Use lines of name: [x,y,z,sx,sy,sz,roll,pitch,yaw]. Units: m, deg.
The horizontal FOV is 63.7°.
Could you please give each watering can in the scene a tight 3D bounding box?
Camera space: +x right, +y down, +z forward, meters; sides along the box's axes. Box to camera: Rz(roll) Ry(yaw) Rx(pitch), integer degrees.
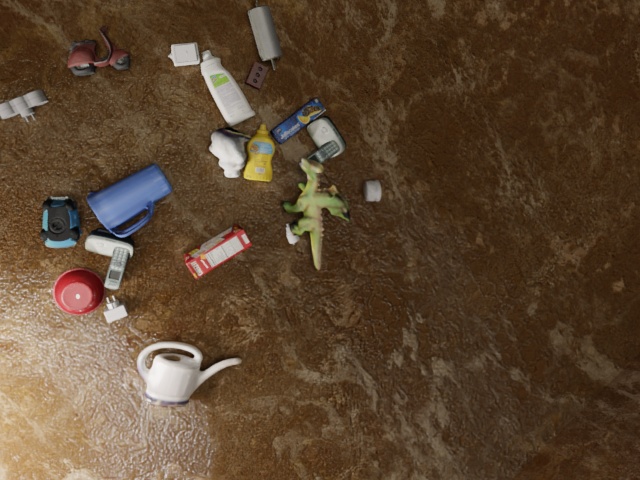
watering can: [-0.461,0.470,1.779,0.346,0.105,0.224,16,94,-19]

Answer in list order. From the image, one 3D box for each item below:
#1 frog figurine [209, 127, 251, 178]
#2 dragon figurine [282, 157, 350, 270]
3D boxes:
frog figurine: [-0.309,-0.290,1.720,0.138,0.123,0.158,21,103,14]
dragon figurine: [0.005,-0.089,1.768,0.124,0.241,0.407,-30,105,-39]
